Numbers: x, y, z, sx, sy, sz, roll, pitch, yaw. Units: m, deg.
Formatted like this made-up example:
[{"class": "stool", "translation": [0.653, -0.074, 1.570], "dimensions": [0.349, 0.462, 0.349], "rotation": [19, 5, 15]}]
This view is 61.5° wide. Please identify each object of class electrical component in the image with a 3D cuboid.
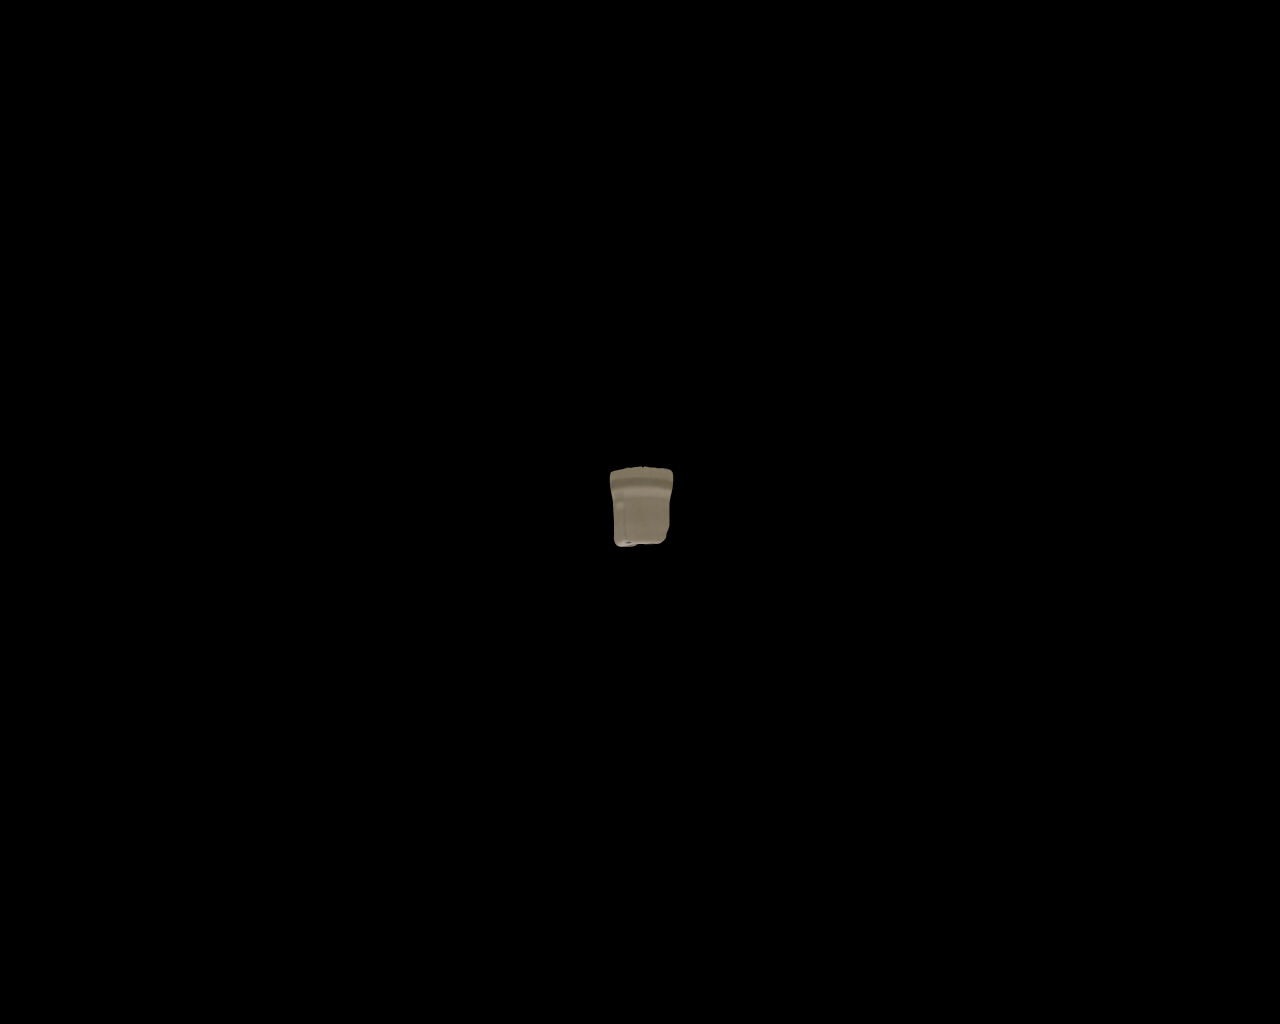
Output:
[{"class": "electrical component", "translation": [0.001, -0.003, 0.650], "dimensions": [0.040, 0.046, 0.040], "rotation": [0, -9, 0]}]
